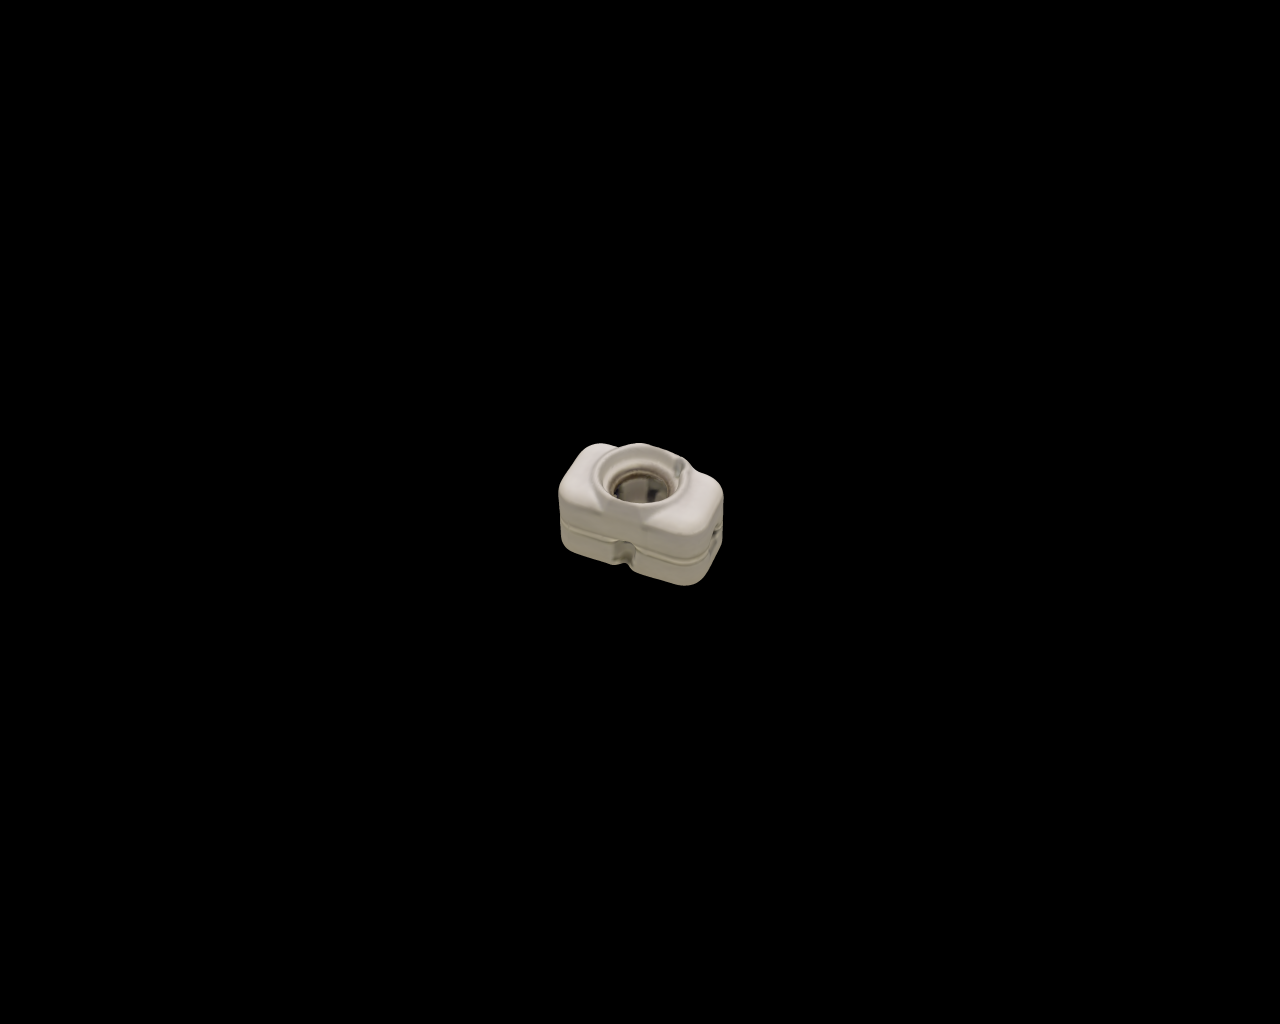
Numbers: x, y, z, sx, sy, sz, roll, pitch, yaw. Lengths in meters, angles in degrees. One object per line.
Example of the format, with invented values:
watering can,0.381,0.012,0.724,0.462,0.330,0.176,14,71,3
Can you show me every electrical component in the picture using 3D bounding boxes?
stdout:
electrical component,0.001,-0.003,0.650,0.095,0.059,0.054,17,48,16
